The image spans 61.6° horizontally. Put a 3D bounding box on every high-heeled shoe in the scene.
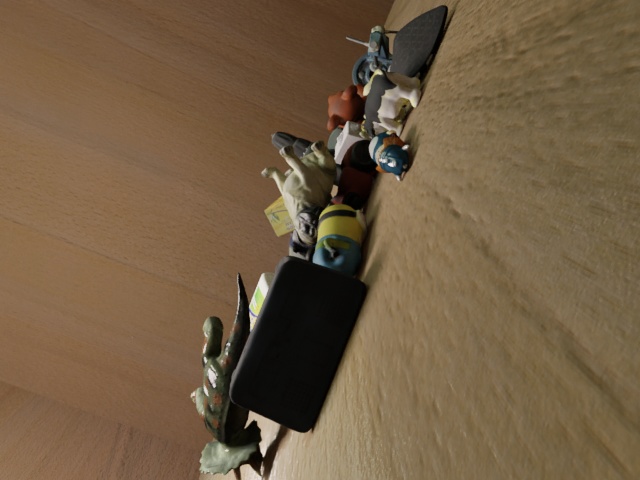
[{"bbox_3d":[0.180,-0.333,1.054,0.248,0.086,0.145,-46,-17,25],"label":"high-heeled shoe"}]

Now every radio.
[{"bbox_3d":[-0.035,0.143,0.775,0.073,0.131,0.229,-178,110,-83],"label":"radio"}]

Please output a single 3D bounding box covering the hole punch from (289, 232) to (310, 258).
[{"bbox_3d":[-0.002,-0.004,1.184,0.092,0.116,0.142,-58,9,18],"label":"hole punch"}]

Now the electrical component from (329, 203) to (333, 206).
[{"bbox_3d":[0.046,-0.068,1.318,0.102,0.045,0.078,-73,-21,-65],"label":"electrical component"}]

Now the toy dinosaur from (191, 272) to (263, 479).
[{"bbox_3d":[-0.160,0.274,0.963,0.192,0.131,0.404,-122,32,-51],"label":"toy dinosaur"}]

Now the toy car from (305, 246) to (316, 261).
[{"bbox_3d":[-0.008,0.095,1.009,0.074,0.056,0.201,19,85,41],"label":"toy car"}]

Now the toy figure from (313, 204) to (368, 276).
[{"bbox_3d":[0.030,0.010,0.899,0.082,0.089,0.180,-55,10,45],"label":"toy figure"}]

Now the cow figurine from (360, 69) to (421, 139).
[{"bbox_3d":[0.115,-0.238,1.006,0.167,0.098,0.068,118,165,-49],"label":"cow figurine"}]

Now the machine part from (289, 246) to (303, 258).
[{"bbox_3d":[-0.032,0.058,1.247,0.243,0.079,0.079,-102,33,-63],"label":"machine part"}]

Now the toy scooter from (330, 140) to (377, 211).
[{"bbox_3d":[0.067,-0.113,1.117,0.135,0.075,0.184,128,158,-72],"label":"toy scooter"}]

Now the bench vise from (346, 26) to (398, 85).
[{"bbox_3d":[0.144,-0.447,1.324,0.240,0.129,0.223,31,-108,-78],"label":"bench vise"}]

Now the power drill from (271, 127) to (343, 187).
[{"bbox_3d":[0.020,-0.209,1.270,0.086,0.232,0.207,-61,-8,26],"label":"power drill"}]

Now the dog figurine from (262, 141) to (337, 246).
[{"bbox_3d":[-0.004,-0.081,1.050,0.190,0.172,0.121,64,147,14],"label":"dog figurine"}]

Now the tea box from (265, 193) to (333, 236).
[{"bbox_3d":[-0.043,-0.079,1.198,0.098,0.068,0.170,-23,13,24],"label":"tea box"}]

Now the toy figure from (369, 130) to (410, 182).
[{"bbox_3d":[0.112,-0.138,0.869,0.154,0.058,0.064,-88,-18,-70],"label":"toy figure"}]

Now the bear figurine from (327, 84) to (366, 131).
[{"bbox_3d":[0.067,-0.297,1.220,0.196,0.132,0.120,0,-58,-52],"label":"bear figurine"}]
